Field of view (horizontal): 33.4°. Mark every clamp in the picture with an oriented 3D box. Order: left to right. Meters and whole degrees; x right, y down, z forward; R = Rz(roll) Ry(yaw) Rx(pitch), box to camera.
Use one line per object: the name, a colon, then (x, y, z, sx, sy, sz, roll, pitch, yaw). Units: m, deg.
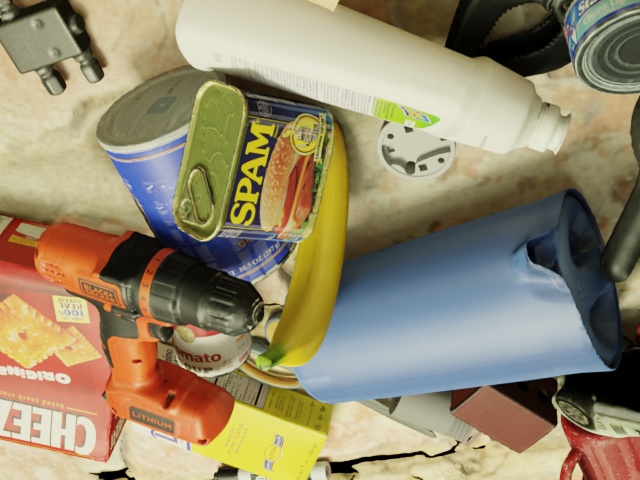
clamp: (0.167, -0.157, 0.675, 0.164, 0.036, 0.210, 26, 136, -25)
clamp: (0.237, -0.050, 0.723, 0.120, 0.039, 0.171, -28, 122, -19)

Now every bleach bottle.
bleach bottle: (0.037, -0.109, 0.692, 0.251, 0.102, 0.068, 20, 89, 3)

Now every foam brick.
foam brick: (0.158, 0.135, 0.909, 0.078, 0.053, 0.051, 31, 128, -13)

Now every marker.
marker: (-0.049, 0.232, 1.057, 0.121, 0.020, 0.020, -7, 127, 18)

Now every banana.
banana: (-0.003, 0.012, 0.780, 0.037, 0.197, 0.069, 8, 157, 11)

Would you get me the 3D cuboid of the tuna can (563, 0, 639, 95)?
tuna can: (0.195, -0.127, 0.654, 0.086, 0.034, 0.086, -3, 150, -2)

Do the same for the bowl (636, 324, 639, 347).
bowl: (0.323, 0.099, 0.811, 0.162, 0.055, 0.162, 42, 161, 18)

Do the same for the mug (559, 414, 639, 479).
mug: (0.242, 0.174, 0.888, 0.093, 0.117, 0.081, 24, 147, 59)

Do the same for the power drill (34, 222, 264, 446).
power drill: (-0.116, 0.075, 0.807, 0.185, 0.057, 0.188, 17, 138, 23)

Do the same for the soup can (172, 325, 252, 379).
soup can: (-0.095, 0.058, 0.895, 0.068, 0.068, 0.102, 3, 130, 10)

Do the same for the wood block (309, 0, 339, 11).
wood block: (-0.067, -0.223, 0.596, 0.206, 0.090, 0.091, 20, 129, -10)

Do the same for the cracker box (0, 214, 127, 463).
cracker box: (-0.252, 0.088, 0.941, 0.164, 0.072, 0.214, 12, 124, 3)

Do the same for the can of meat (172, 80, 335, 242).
can of meat: (-0.043, -0.049, 0.714, 0.083, 0.058, 0.102, 4, 104, -41)

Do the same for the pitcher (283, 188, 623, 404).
pitcher: (0.103, 0.057, 0.821, 0.243, 0.144, 0.149, -15, 112, 28)

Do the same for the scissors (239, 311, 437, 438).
scissors: (0.023, 0.119, 0.951, 0.201, 0.016, 0.096, 17, 130, -2)

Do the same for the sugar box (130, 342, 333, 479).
sugar box: (-0.084, 0.166, 0.994, 0.176, 0.048, 0.093, 18, 131, -3)

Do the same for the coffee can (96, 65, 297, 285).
coffee can: (-0.087, -0.043, 0.787, 0.103, 0.102, 0.140, -11, 125, 20)
